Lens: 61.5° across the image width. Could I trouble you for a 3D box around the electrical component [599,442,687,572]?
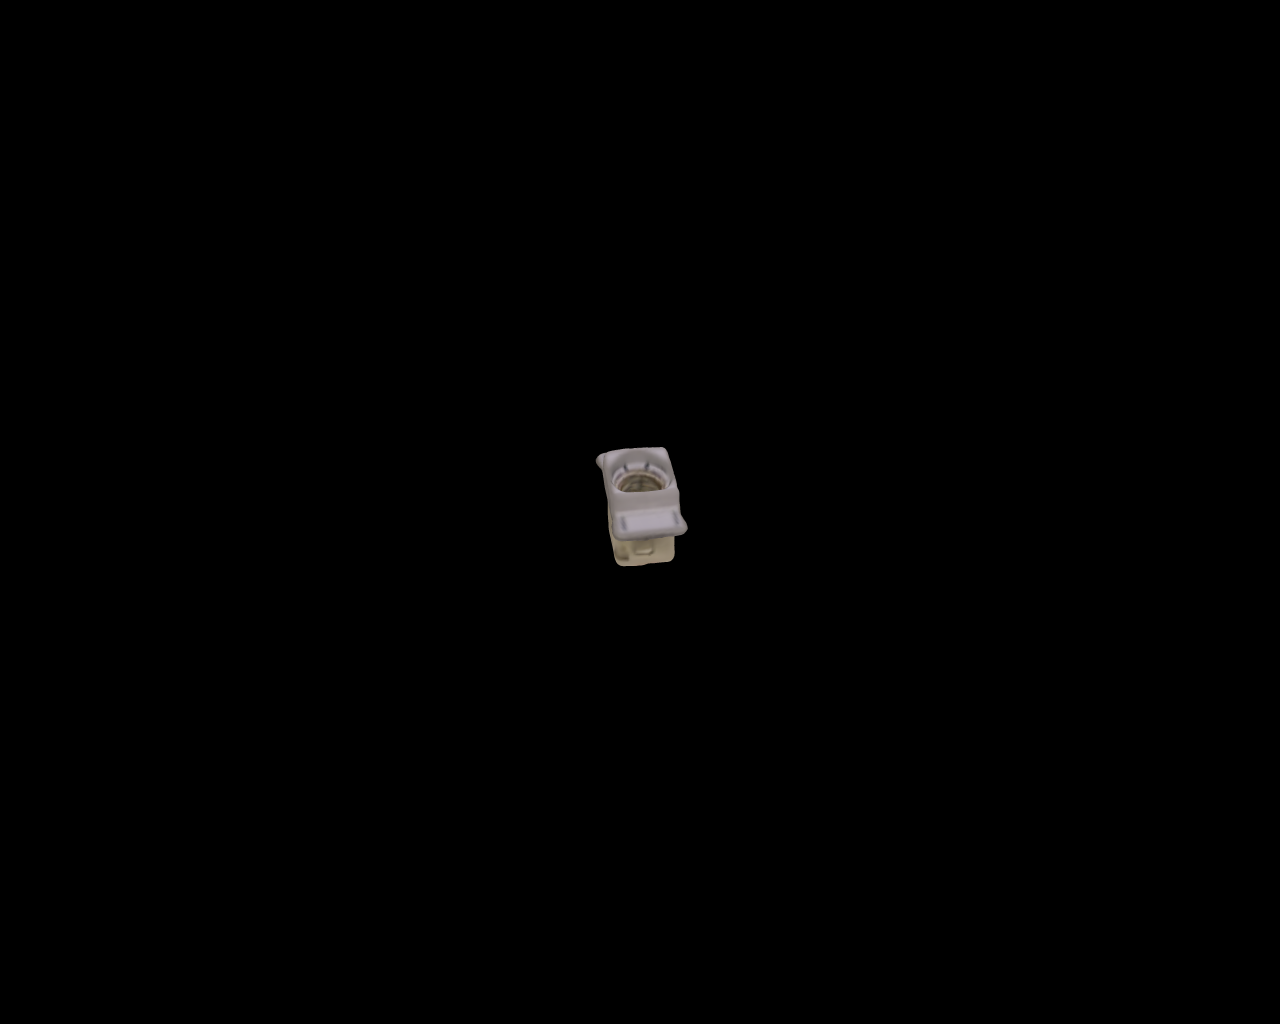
[{"bbox_3d":[0.001,-0.003,0.650,0.042,0.063,0.081,-5,40,-6],"label":"electrical component"}]
